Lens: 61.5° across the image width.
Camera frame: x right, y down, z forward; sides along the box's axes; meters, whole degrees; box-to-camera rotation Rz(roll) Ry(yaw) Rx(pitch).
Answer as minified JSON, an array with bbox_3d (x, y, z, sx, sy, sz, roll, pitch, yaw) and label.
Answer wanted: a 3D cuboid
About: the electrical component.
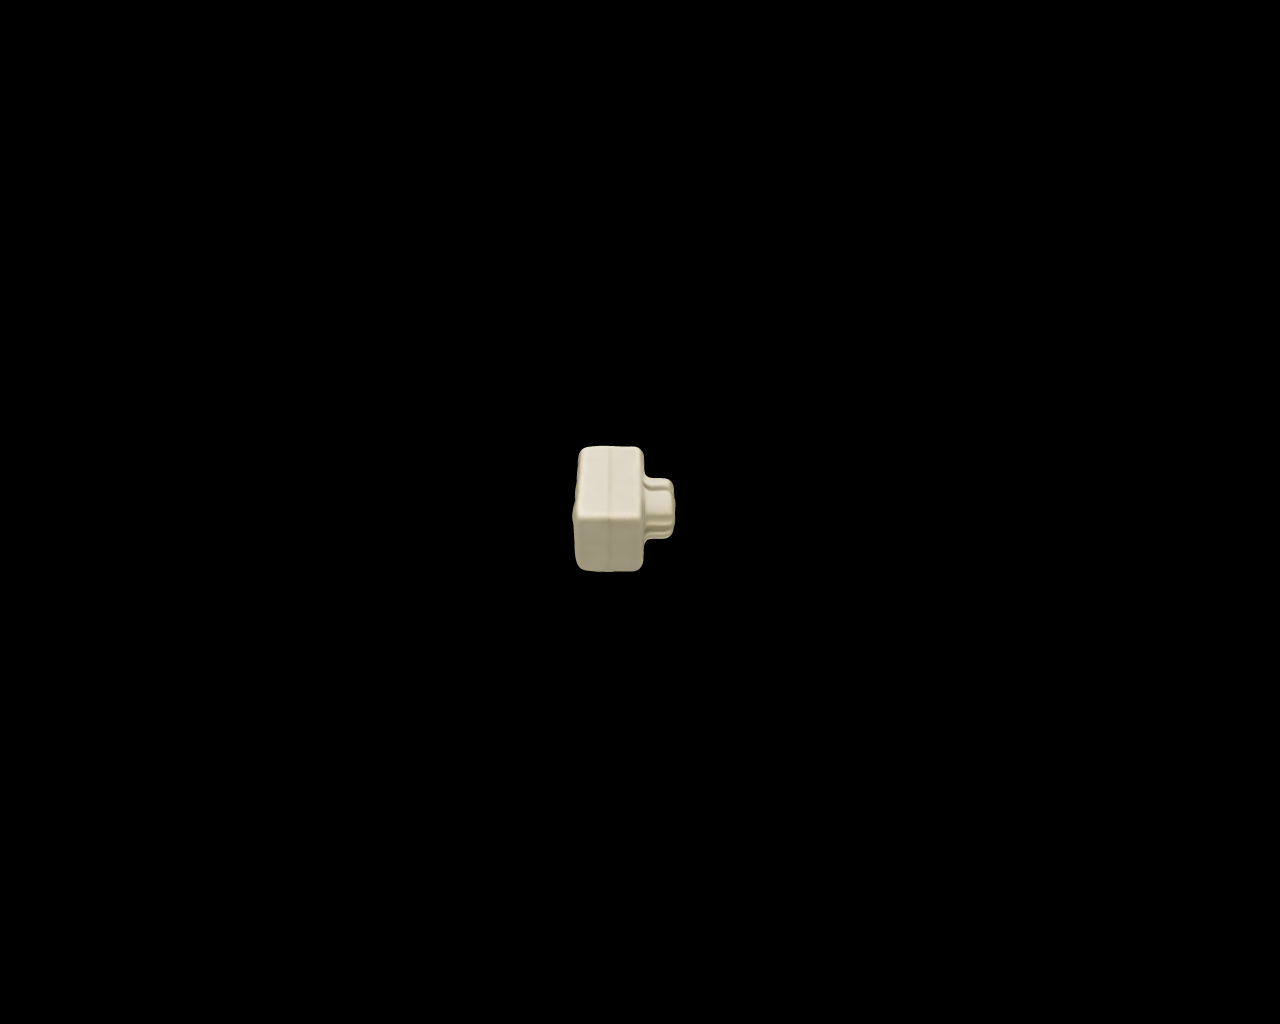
[{"bbox_3d":[0.001,-0.003,0.650,0.077,0.047,0.066,0,44,0],"label":"electrical component"}]
